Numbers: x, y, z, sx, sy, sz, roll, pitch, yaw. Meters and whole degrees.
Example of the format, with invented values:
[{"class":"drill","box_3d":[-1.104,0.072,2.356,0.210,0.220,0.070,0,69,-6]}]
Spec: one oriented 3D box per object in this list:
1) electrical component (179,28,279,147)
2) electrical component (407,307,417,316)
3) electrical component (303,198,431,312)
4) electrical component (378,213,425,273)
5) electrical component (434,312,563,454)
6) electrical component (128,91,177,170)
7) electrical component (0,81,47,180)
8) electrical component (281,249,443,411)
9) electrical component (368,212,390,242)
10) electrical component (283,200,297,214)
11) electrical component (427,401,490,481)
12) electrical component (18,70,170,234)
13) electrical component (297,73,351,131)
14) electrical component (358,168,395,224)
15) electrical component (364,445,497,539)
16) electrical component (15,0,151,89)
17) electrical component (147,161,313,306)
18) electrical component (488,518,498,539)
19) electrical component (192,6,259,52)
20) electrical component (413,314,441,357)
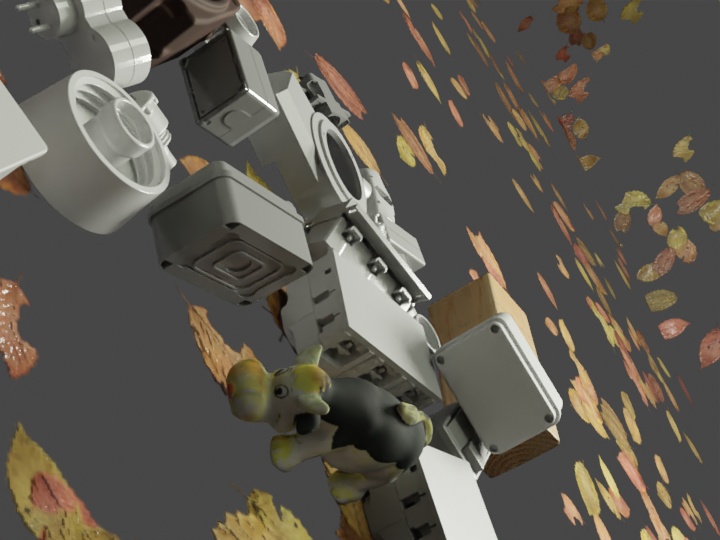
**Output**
[{"class":"electrical component","box_3d":[-0.121,-0.172,1.002,0.061,0.062,0.096,32,33,-53]},{"class":"electrical component","box_3d":[0.047,0.067,1.103,0.046,0.040,0.040,64,19,-3]},{"class":"electrical component","box_3d":[0.000,0.000,1.035,0.121,0.079,0.063,51,49,-22]},{"class":"electrical component","box_3d":[0.034,-0.007,1.165,0.083,0.047,0.075,32,33,-53]},{"class":"electrical component","box_3d":[0.129,0.105,1.000,0.113,0.078,0.057,59,17,3]},{"class":"electrical component","box_3d":[-0.165,-0.102,0.821,0.062,0.048,0.048,57,18,-28]},{"class":"electrical component","box_3d":[-0.237,-0.082,0.602,0.099,0.048,0.099,56,19,-9]},{"class":"electrical component","box_3d":[0.001,0.064,0.955,0.150,0.062,0.089,41,26,-42]},{"class":"electrical component","box_3d":[0.015,-0.020,1.109,0.040,0.040,0.078,-43,134,-70]},{"class":"electrical component","box_3d":[-0.077,-0.038,0.957,0.035,0.035,0.061,53,22,-18]},{"class":"electrical component","box_3d":[0.080,0.169,1.000,0.061,0.061,0.096,59,19,0]},{"class":"electrical component","box_3d":[-0.177,-0.086,0.738,0.108,0.060,0.108,49,22,-27]},{"class":"electrical component","box_3d":[-0.050,-0.187,1.230,0.081,0.042,0.063,17,44,-64]},{"class":"electrical component","box_3d":[0.000,-0.081,1.194,0.079,0.043,0.077,40,27,-45]},{"class":"electrical component","box_3d":[0.071,0.243,0.868,0.105,0.060,0.186,32,33,-53]},{"class":"electrical component","box_3d":[-0.222,-0.193,0.803,0.074,0.052,0.138,-31,90,-47]},{"class":"electrical component","box_3d":[-0.098,-0.026,0.821,0.113,0.078,0.057,32,36,-53]},{"class":"electrical component","box_3d":[0.108,0.250,0.986,0.040,0.040,0.046,43,19,-40]},{"class":"electrical component","box_3d":[-0.135,-0.233,1.068,0.048,0.055,0.066,55,20,-13]},{"class":"electrical component","box_3d":[0.045,0.075,1.059,0.045,0.055,0.045,49,22,-27]}]
